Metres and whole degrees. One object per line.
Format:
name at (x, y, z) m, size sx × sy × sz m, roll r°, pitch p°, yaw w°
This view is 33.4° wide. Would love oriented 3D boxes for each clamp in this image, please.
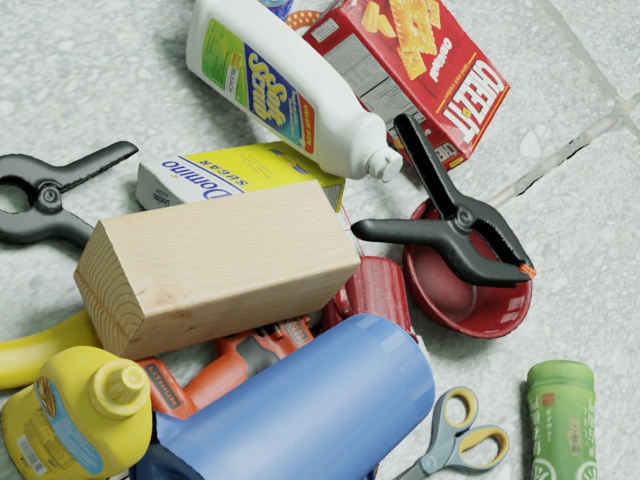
clamp at (-0.230, -0.043, 0.919) m, size 0.171 × 0.039 × 0.120 m, roll 13°, pitch 63°, yaw -26°
clamp at (0.133, -0.025, 1.072) m, size 0.209 × 0.036 × 0.164 m, roll 29°, pitch 55°, yaw -20°

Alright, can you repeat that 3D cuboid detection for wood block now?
wood block at (-0.083, 0.024, 0.882) m, size 0.205 × 0.090 × 0.091 m, roll -13°, pitch 65°, yaw -35°

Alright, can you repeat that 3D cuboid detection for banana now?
banana at (-0.235, 0.082, 0.855) m, size 0.197 × 0.037 × 0.069 m, roll -6°, pitch 71°, yaw -35°

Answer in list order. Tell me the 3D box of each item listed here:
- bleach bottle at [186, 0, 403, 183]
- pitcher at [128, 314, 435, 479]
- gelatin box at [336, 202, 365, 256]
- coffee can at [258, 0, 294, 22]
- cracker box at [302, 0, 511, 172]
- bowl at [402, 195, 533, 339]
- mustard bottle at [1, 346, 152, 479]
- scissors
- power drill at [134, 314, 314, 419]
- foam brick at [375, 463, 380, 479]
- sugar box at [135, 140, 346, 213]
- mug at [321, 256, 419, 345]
bleach bottle at (-0.021, -0.141, 1.009) m, size 0.251 × 0.103 × 0.067 m, roll 39°, pitch 45°, yaw 25°
pitcher at (-0.015, 0.167, 0.842) m, size 0.145 × 0.149 × 0.242 m, roll 29°, pitch 44°, yaw 32°
gelatin box at (-0.007, 0.001, 1.049) m, size 0.089 × 0.030 × 0.073 m, roll -14°, pitch 73°, yaw -36°
coffee can at (-0.060, -0.293, 1.082) m, size 0.102 × 0.140 × 0.103 m, roll 10°, pitch 55°, yaw -15°
cracker box at (0.101, -0.195, 1.167) m, size 0.213 × 0.072 × 0.164 m, roll 47°, pitch 44°, yaw -12°
bowl at (0.142, 0.034, 1.109) m, size 0.161 × 0.055 × 0.162 m, roll 14°, pitch 59°, yaw -26°
mustard bottle at (-0.170, 0.128, 0.773) m, size 0.058 × 0.192 × 0.096 m, roll -29°, pitch 83°, yaw -39°
scissors at (0.101, 0.196, 1.025) m, size 0.201 × 0.016 × 0.096 m, roll -5°, pitch 68°, yaw -34°
power drill at (-0.094, 0.089, 0.930) m, size 0.187 × 0.057 × 0.184 m, roll -27°, pitch 79°, yaw -38°
foam brick at (0.022, 0.188, 0.955) m, size 0.051 × 0.053 × 0.078 m, roll 31°, pitch 55°, yaw -15°
sugar box at (-0.073, -0.049, 0.997) m, size 0.175 × 0.048 × 0.093 m, roll -11°, pitch 36°, yaw -38°
mug at (0.037, 0.063, 0.998) m, size 0.117 × 0.093 × 0.081 m, roll 43°, pitch 34°, yaw -53°
